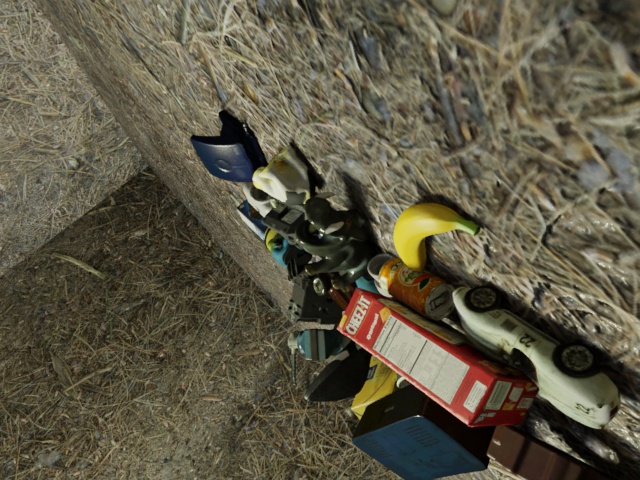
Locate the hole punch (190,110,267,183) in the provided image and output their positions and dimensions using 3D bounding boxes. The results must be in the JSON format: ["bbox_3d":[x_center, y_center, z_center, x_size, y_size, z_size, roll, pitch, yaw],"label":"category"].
[{"bbox_3d":[-0.168,-0.163,1.007,0.116,0.092,0.142,36,159,33],"label":"hole punch"}]

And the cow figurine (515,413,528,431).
[{"bbox_3d":[0.275,0.309,0.883,0.127,0.085,0.194,30,161,39],"label":"cow figurine"}]

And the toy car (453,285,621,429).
[{"bbox_3d":[0.219,0.116,0.573,0.202,0.056,0.073,36,162,44],"label":"toy car"}]

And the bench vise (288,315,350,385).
[{"bbox_3d":[0.051,0.222,1.198,0.240,0.224,0.129,12,-117,-74],"label":"bench vise"}]

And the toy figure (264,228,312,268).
[{"bbox_3d":[-0.069,0.007,1.100,0.082,0.089,0.180,62,-179,-25],"label":"toy figure"}]

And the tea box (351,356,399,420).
[{"bbox_3d":[0.133,0.261,0.996,0.068,0.098,0.170,51,-149,-12],"label":"tea box"}]

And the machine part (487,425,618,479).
[{"bbox_3d":[0.301,0.294,0.678,0.179,0.056,0.179,27,173,4],"label":"machine part"}]

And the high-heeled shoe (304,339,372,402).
[{"bbox_3d":[0.050,0.207,1.005,0.145,0.249,0.086,23,129,56],"label":"high-heeled shoe"}]

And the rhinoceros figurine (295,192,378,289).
[{"bbox_3d":[0.025,0.003,0.792,0.190,0.112,0.073,44,-152,-51],"label":"rhinoceros figurine"}]

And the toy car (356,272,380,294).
[{"bbox_3d":[0.104,0.125,0.885,0.162,0.103,0.109,39,163,32],"label":"toy car"}]

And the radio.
[{"bbox_3d":[0.155,0.295,0.820,0.131,0.073,0.229,36,145,-2],"label":"radio"}]

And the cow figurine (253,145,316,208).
[{"bbox_3d":[-0.057,-0.093,0.887,0.098,0.068,0.167,46,169,-11],"label":"cow figurine"}]

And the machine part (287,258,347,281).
[{"bbox_3d":[0.012,0.045,0.926,0.084,0.139,0.039,141,123,-80],"label":"machine part"}]

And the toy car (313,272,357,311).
[{"bbox_3d":[0.067,0.114,0.994,0.202,0.089,0.053,48,138,36],"label":"toy car"}]

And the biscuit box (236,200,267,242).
[{"bbox_3d":[-0.111,-0.027,1.260,0.203,0.063,0.059,40,164,33],"label":"biscuit box"}]

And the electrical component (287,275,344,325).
[{"bbox_3d":[0.008,0.113,1.104,0.058,0.134,0.114,33,116,60],"label":"electrical component"}]

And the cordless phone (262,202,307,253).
[{"bbox_3d":[-0.001,-0.003,0.970,0.184,0.089,0.147,43,171,-30],"label":"cordless phone"}]
